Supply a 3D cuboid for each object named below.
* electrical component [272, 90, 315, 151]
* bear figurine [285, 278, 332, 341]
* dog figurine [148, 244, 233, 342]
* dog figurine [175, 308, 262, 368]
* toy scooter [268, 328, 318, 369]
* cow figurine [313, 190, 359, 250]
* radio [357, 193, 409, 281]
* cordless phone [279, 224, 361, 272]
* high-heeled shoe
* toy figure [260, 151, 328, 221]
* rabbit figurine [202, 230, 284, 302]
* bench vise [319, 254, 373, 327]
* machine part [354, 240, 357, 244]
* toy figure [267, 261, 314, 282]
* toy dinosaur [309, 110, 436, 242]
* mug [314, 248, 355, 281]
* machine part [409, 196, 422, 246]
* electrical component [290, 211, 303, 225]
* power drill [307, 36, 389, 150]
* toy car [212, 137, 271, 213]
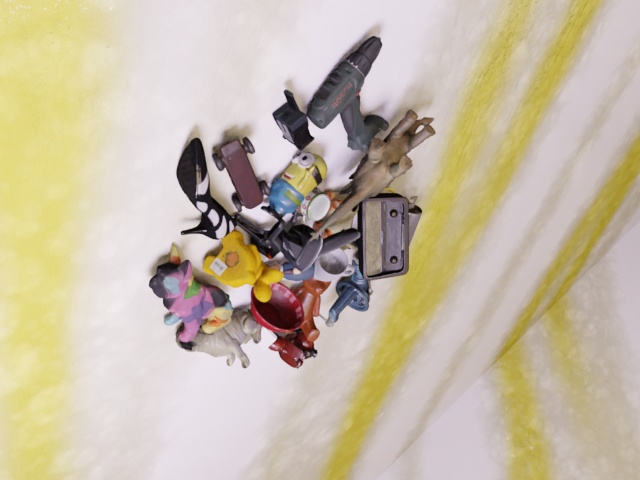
[{"bbox_3d":[-0.061,-0.254,1.135,0.048,0.075,0.119,-41,146,-11],"label":"electrical component"},{"bbox_3d":[-0.024,0.161,1.490,0.120,0.132,0.195,25,111,-23],"label":"bear figurine"},{"bbox_3d":[-0.285,0.110,1.205,0.191,0.109,0.219,-19,131,-32],"label":"dog figurine"},{"bbox_3d":[-0.253,0.220,1.352,0.190,0.121,0.172,37,52,-32],"label":"dog figurine"},{"bbox_3d":[-0.068,0.321,1.576,0.184,0.135,0.075,8,114,-49],"label":"toy scooter"},{"bbox_3d":[0.051,-0.037,1.431,0.127,0.086,0.194,-5,125,-35],"label":"cow figurine"},{"bbox_3d":[0.170,-0.011,1.447,0.131,0.073,0.229,-5,108,-8],"label":"radio"},{"bbox_3d":[-0.003,-0.004,1.337,0.184,0.147,0.088,-22,113,-14],"label":"cordless phone"},{"bbox_3d":[-0.218,-0.101,1.112,0.145,0.086,0.248,-17,136,-40],"label":"high-heeled shoe"},{"bbox_3d":[-0.058,-0.125,1.246,0.180,0.082,0.089,-54,154,0],"label":"toy figure"},{"bbox_3d":[-0.164,0.067,1.271,0.122,0.163,0.173,-60,161,-6],"label":"rabbit figurine"},{"bbox_3d":[0.093,0.154,1.591,0.240,0.129,0.223,-47,161,-29],"label":"bench vise"},{"bbox_3d":[0.125,0.003,1.573,0.139,0.039,0.084,-6,134,-44],"label":"machine part"},{"bbox_3d":[-0.093,0.082,1.390,0.154,0.058,0.064,-3,147,-10],"label":"toy figure"},{"bbox_3d":[0.138,-0.167,1.293,0.471,0.105,0.198,-44,178,-31],"label":"toy dinosaur"},{"bbox_3d":[0.031,0.071,1.419,0.109,0.081,0.107,11,158,-16],"label":"mug"},{"bbox_3d":[0.250,-0.027,1.637,0.079,0.079,0.243,-10,127,-39],"label":"machine part"},{"bbox_3d":[-0.040,-0.080,1.348,0.063,0.021,0.094,4,117,-47],"label":"electrical component"},{"bbox_3d":[0.088,-0.316,1.226,0.232,0.086,0.207,-46,147,-3],"label":"power drill"},{"bbox_3d":[-0.167,-0.140,1.146,0.089,0.053,0.201,-29,143,-8],"label":"toy car"}]
